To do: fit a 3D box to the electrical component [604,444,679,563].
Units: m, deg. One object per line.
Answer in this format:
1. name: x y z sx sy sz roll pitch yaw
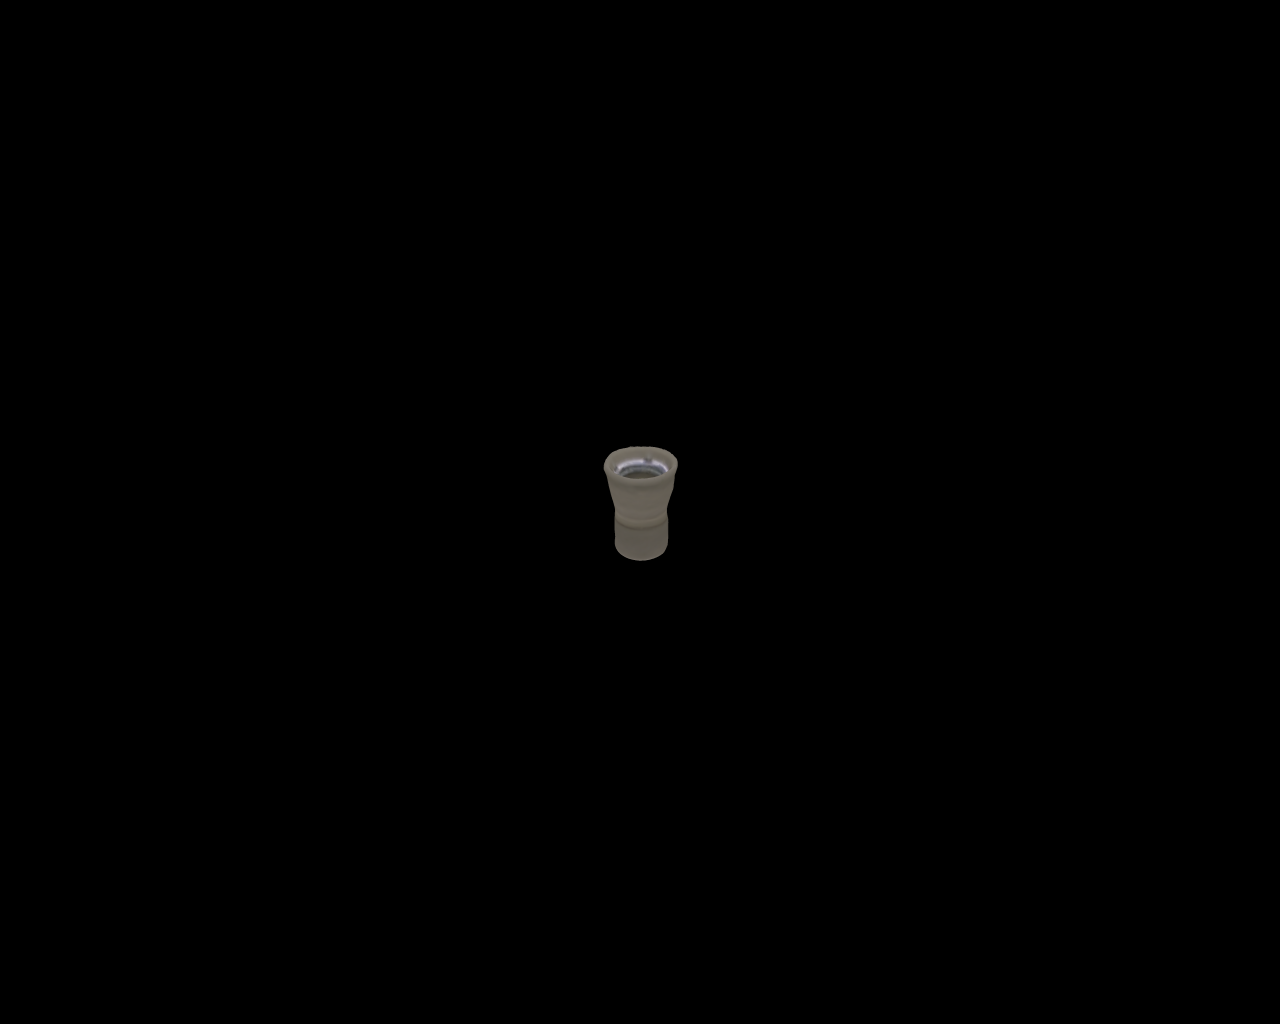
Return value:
1. electrical component: 0.001 -0.003 0.650 0.044 0.065 0.044 0 32 0
